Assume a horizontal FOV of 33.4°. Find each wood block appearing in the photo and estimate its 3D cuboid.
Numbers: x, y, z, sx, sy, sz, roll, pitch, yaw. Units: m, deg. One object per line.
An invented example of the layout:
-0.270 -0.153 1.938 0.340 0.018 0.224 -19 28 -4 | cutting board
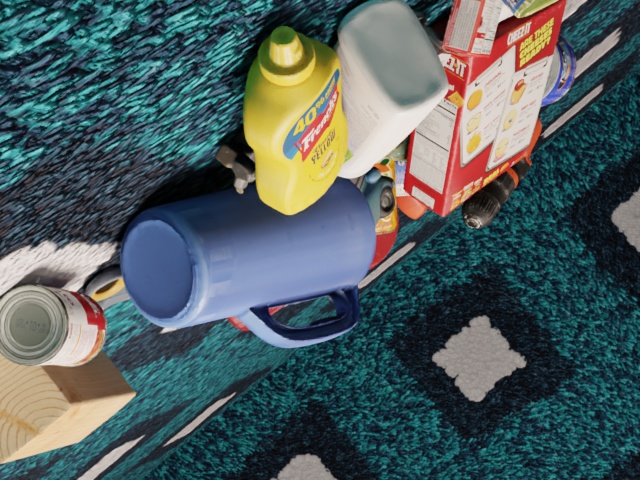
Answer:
-0.272 0.153 1.068 0.090 0.091 0.206 -39 172 2 | wood block

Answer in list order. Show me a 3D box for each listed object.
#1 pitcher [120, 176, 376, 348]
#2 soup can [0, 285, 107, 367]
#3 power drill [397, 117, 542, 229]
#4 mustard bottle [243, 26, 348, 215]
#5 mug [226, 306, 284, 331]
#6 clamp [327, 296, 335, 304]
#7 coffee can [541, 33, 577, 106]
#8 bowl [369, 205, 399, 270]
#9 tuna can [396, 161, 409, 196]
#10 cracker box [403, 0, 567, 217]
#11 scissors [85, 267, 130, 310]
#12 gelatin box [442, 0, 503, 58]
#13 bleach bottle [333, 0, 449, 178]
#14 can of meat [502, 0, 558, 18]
-0.061 0.018 1.002 0.242 0.149 0.145 -14 122 -51 | pitcher
-0.229 0.074 0.909 0.068 0.068 0.102 -39 171 1 | soup can
0.181 -0.077 1.356 0.188 0.057 0.184 -10 -141 51 | power drill
-0.019 -0.101 0.824 0.096 0.058 0.191 -53 161 -18 | mustard bottle
-0.083 0.069 1.409 0.081 0.093 0.117 -36 149 14 | mug
-0.008 0.002 1.240 0.165 0.036 0.209 -2 -131 42 | clamp
0.255 -0.215 1.317 0.103 0.103 0.140 -42 171 21 | coffee can
0.051 -0.017 1.362 0.161 0.055 0.162 -22 122 -41 | bowl
0.102 -0.097 1.337 0.034 0.086 0.086 -3 178 12 | tuna can
0.172 -0.154 1.149 0.164 0.072 0.214 -34 145 -33 | cracker box
-0.193 0.044 1.082 0.096 0.016 0.201 -44 171 34 | scissors
0.143 -0.212 0.969 0.073 0.030 0.089 -20 126 -66 | gelatin box
0.031 -0.119 0.955 0.068 0.102 0.251 -28 176 -18 | bleach bottle
0.175 -0.241 0.895 0.101 0.084 0.058 -32 170 -39 | can of meat
